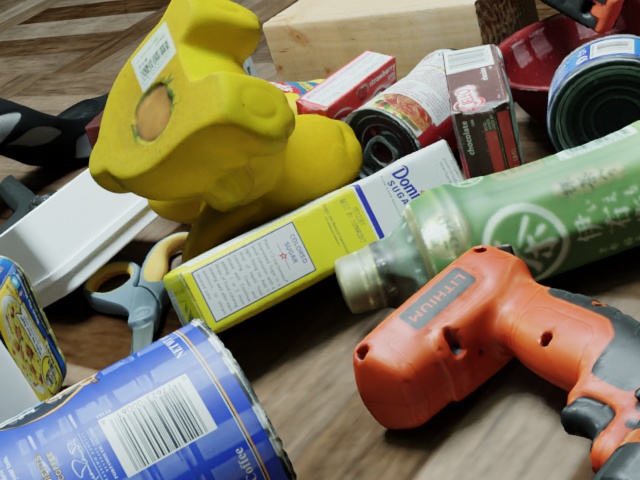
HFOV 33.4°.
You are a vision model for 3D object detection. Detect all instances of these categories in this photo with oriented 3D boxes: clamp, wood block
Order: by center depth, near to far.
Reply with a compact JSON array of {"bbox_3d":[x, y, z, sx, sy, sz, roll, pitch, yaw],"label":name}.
[{"bbox_3d":[0.160,-0.215,0.792,0.164,0.036,0.210,5,37,-14],"label":"clamp"},{"bbox_3d":[-0.224,-0.020,0.863,0.120,0.039,0.171,-13,27,15],"label":"clamp"},{"bbox_3d":[0.068,-0.161,0.878,0.207,0.090,0.090,3,34,38],"label":"wood block"}]

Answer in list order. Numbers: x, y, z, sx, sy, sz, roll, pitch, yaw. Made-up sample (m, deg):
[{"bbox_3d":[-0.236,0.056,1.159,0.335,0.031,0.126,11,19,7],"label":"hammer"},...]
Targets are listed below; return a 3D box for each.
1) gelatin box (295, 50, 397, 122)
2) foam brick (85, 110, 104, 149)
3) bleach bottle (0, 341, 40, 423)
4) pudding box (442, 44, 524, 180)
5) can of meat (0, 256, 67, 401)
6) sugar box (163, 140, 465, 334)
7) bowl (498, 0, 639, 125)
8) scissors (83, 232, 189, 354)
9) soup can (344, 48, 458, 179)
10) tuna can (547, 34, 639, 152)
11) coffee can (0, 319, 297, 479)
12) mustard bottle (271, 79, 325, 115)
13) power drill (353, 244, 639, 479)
[{"bbox_3d":[0.023,-0.087,0.781,0.030,0.073,0.089,20,44,32],"label":"gelatin box"},{"bbox_3d":[-0.157,-0.094,0.944,0.078,0.051,0.053,-9,28,21],"label":"foam brick"},{"bbox_3d":[-0.198,0.041,0.492,0.103,0.251,0.068,-8,29,21],"label":"bleach bottle"},{"bbox_3d":[0.105,-0.063,0.667,0.039,0.090,0.113,-11,27,12],"label":"pudding box"},{"bbox_3d":[-0.187,0.069,0.601,0.057,0.102,0.084,-14,24,7],"label":"can of meat"},{"bbox_3d":[-0.004,0.001,0.639,0.176,0.048,0.093,-25,2,-15],"label":"sugar box"},{"bbox_3d":[0.200,-0.117,0.742,0.162,0.055,0.162,-15,27,8],"label":"bowl"},{"bbox_3d":[-0.128,0.052,0.687,0.096,0.016,0.201,-12,26,18],"label":"scissors"},{"bbox_3d":[0.071,-0.086,0.757,0.069,0.068,0.102,6,36,41],"label":"soup can"},{"bbox_3d":[0.182,-0.079,0.650,0.086,0.086,0.033,-8,30,21],"label":"tuna can"},{"bbox_3d":[-0.091,0.111,0.454,0.140,0.103,0.103,-28,28,-16],"label":"coffee can"},{"bbox_3d":[-0.042,-0.095,0.814,0.191,0.058,0.096,-2,13,-26],"label":"mustard bottle"},{"bbox_3d":[0.101,0.073,0.453,0.184,0.057,0.188,-36,32,-27],"label":"power drill"}]
